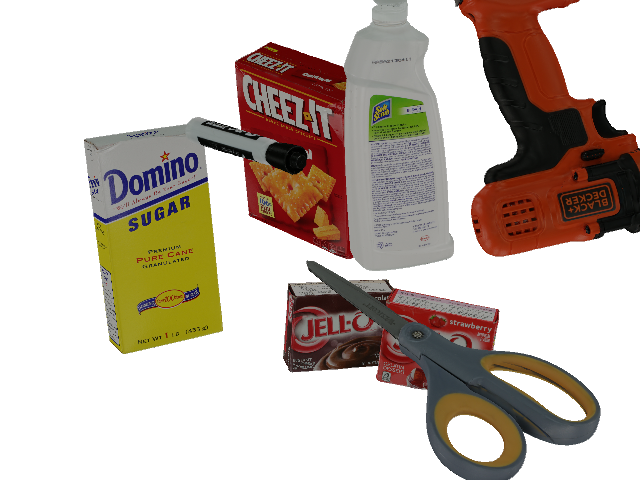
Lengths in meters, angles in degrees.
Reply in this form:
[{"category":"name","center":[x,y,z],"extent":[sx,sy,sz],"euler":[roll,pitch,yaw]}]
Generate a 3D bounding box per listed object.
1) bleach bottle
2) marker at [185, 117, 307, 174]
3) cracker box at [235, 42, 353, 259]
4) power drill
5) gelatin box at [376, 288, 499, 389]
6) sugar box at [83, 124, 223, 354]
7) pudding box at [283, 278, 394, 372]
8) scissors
[{"category":"bleach bottle","center":[0.073,-0.098,0.978],"extent":[0.102,0.251,0.068],"euler":[-10,29,-14]},{"category":"marker","center":[-0.050,-0.064,0.712],"extent":[0.020,0.020,0.121],"euler":[0,14,-41]},{"category":"cracker box","center":[-0.014,-0.101,1.233],"extent":[0.164,0.214,0.072],"euler":[25,44,33]},{"category":"power drill","center":[0.172,-0.094,0.676],"extent":[0.184,0.187,0.057],"euler":[-13,-1,-4]},{"category":"gelatin box","center":[0.093,0.084,0.853],"extent":[0.089,0.073,0.030],"euler":[11,24,12]},{"category":"sugar box","center":[-0.137,-0.002,0.886],"extent":[0.093,0.176,0.048],"euler":[-12,19,-25]},{"category":"pudding box","center":[0.020,0.089,1.127],"extent":[0.113,0.090,0.039],"euler":[-3,26,-15]},{"category":"scissors","center":[0.048,0.068,0.575],"extent":[0.202,0.016,0.096],"euler":[21,43,29]}]
